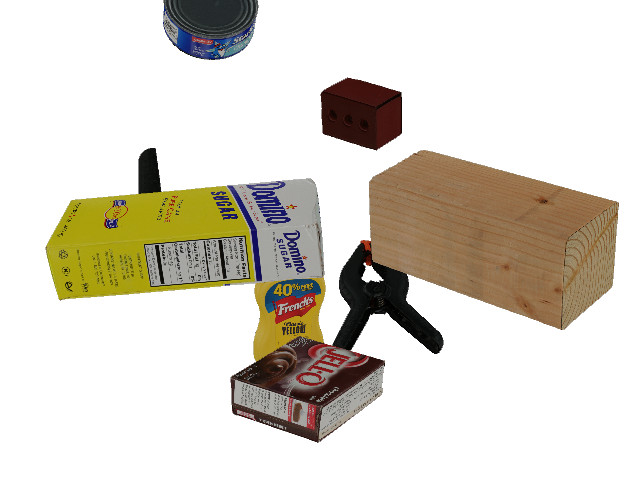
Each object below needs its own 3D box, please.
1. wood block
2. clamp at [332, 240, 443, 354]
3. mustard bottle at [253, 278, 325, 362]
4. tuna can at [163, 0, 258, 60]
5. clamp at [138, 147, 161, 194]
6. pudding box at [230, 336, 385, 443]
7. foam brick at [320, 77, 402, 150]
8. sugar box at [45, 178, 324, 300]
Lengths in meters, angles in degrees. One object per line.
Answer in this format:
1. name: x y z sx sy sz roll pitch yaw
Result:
1. wood block: 0.152 -0.007 0.968 0.206 0.090 0.090 20 36 37
2. clamp: 0.074 0.068 1.191 0.120 0.171 0.039 4 -43 -2
3. mustard bottle: -0.041 0.080 1.451 0.096 0.192 0.058 -4 23 -15
4. tuna can: -0.101 -0.207 0.977 0.086 0.086 0.034 0 -32 -11
5. clamp: -0.158 -0.020 1.034 0.165 0.036 0.209 25 40 23
6. pudding box: -0.010 0.124 0.910 0.090 0.039 0.113 12 22 29
7. foam brick: 0.045 -0.141 1.181 0.078 0.053 0.051 20 38 34
8. sugar box: -0.087 -0.003 0.721 0.176 0.048 0.093 -8 23 1
